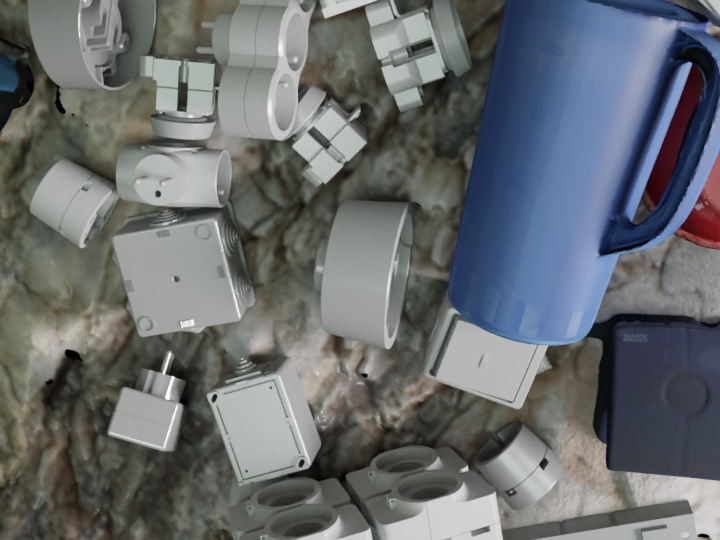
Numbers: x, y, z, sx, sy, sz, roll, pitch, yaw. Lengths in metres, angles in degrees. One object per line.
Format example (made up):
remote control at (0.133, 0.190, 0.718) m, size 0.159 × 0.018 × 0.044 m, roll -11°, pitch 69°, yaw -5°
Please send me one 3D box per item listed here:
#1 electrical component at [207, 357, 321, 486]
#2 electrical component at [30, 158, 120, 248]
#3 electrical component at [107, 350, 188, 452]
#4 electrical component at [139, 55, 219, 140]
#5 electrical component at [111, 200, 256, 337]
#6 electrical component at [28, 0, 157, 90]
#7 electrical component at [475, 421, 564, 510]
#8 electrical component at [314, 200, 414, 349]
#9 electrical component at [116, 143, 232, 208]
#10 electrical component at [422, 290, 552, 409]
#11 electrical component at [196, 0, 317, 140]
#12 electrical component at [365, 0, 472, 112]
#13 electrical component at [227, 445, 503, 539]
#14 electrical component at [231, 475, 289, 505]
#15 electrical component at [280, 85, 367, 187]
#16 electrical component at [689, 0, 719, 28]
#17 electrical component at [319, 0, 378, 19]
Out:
electrical component at (-0.076, 0.112, 0.855) m, size 0.062 × 0.061 × 0.096 m, roll -17°, pitch 97°, yaw 11°
electrical component at (-0.217, -0.052, 0.817) m, size 0.047 × 0.055 × 0.055 m, roll 31°, pitch 108°, yaw -1°
electrical component at (-0.163, 0.102, 0.859) m, size 0.047 × 0.065 × 0.076 m, roll 16°, pitch 80°, yaw 0°
electrical component at (-0.129, -0.126, 0.788) m, size 0.066 × 0.048 × 0.055 m, roll 4°, pitch 105°, yaw -6°
electrical component at (-0.136, 0.000, 0.828) m, size 0.100 × 0.048 × 0.099 m, roll -10°, pitch 106°, yaw 9°
electrical component at (-0.186, -0.175, 0.754) m, size 0.064 × 0.099 × 0.099 m, roll -3°, pitch 107°, yaw 13°
electrical component at (0.124, 0.153, 0.848) m, size 0.055 × 0.055 × 0.047 m, roll -41°, pitch 96°, yaw 16°
electrical component at (0.000, 0.000, 0.786) m, size 0.060 × 0.108 × 0.108 m, roll 9°, pitch 108°, yaw 9°
electrical component at (-0.142, -0.068, 0.788) m, size 0.077 × 0.079 × 0.044 m, roll 5°, pitch 101°, yaw 8°
electrical component at (0.101, 0.061, 0.817) m, size 0.096 × 0.061 × 0.061 m, roll 20°, pitch 109°, yaw -1°
electrical component at (-0.079, -0.160, 0.749) m, size 0.074 × 0.052 × 0.138 m, roll 7°, pitch 81°, yaw 17°
electrical component at (0.044, -0.158, 0.755) m, size 0.057 × 0.058 × 0.078 m, roll -16°, pitch 105°, yaw 14°
electrical component at (0.002, 0.193, 0.815) m, size 0.186 × 0.105 × 0.060 m, roll -13°, pitch 104°, yaw -13°
electrical component at (-0.052, 0.225, 0.890) m, size 0.074 × 0.052 × 0.138 m, roll -12°, pitch 106°, yaw 9°
electrical component at (-0.030, -0.102, 0.787) m, size 0.055 × 0.048 × 0.066 m, roll 42°, pitch 107°, yaw -16°
electrical component at (0.241, -0.200, 0.719) m, size 0.061 × 0.061 × 0.096 m, roll -40°, pitch 100°, yaw 16°
electrical component at (0.041, -0.225, 0.716) m, size 0.150 × 0.089 × 0.061 m, roll -17°, pitch 105°, yaw 11°
